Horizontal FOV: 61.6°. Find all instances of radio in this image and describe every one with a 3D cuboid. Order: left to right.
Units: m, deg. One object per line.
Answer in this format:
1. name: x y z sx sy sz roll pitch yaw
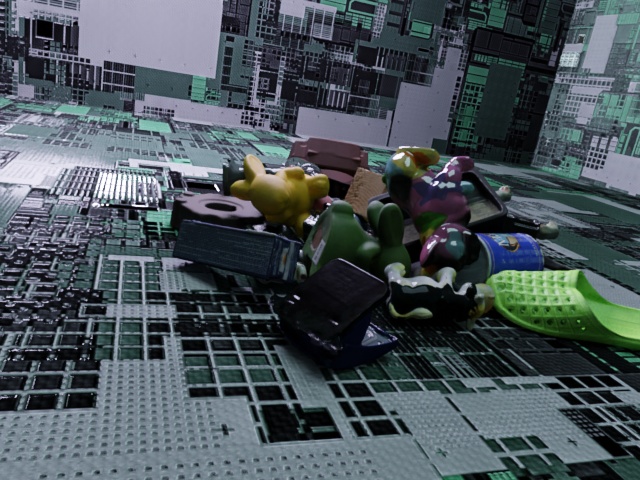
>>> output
1. radio: 0.209 -0.044 0.987 0.230 0.073 0.131 -17 55 -5

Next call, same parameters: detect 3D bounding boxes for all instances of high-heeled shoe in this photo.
1. high-heeled shoe: -0.003 -0.127 1.307 0.145 0.086 0.248 -1 -8 29

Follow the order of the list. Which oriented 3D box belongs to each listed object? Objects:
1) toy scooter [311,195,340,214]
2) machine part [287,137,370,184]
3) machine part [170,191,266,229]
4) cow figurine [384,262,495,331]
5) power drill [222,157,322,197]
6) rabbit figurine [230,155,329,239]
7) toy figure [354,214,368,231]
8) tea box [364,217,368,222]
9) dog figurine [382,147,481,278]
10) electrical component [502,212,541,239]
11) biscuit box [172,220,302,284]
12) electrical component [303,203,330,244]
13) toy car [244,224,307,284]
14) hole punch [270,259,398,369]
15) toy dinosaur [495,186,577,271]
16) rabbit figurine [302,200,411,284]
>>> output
1. toy scooter: -0.034 -0.074 1.175 0.135 0.075 0.184 5 14 -18
2. machine part: 0.015 -0.186 1.401 0.201 0.087 0.201 6 -16 -11
3. machine part: -0.189 -0.044 1.016 0.179 0.056 0.179 11 16 -3
4. cow figurine: 0.175 0.086 0.766 0.167 0.068 0.098 6 22 -2
5. power drill: -0.098 -0.132 1.121 0.207 0.085 0.232 -7 17 -2
6. rabbit figurine: -0.074 -0.087 0.947 0.162 0.121 0.173 32 13 9
7. toy figure: 0.031 -0.020 1.069 0.154 0.058 0.064 -10 -13 -46
8. tea box: 0.163 -0.099 1.336 0.068 0.098 0.169 14 18 15
9. dog figurine: 0.175 -0.037 0.883 0.192 0.108 0.219 14 61 17
10. electrical component: 0.362 0.000 1.085 0.134 0.114 0.058 12 12 8
11. biscuit box: -0.124 0.014 0.771 0.203 0.062 0.059 10 -5 37
12. electrical component: -0.002 -0.003 0.948 0.048 0.074 0.119 21 49 27
13. toy car: -0.075 0.021 0.858 0.073 0.056 0.202 -2 22 -17
14. hole punch: 0.019 0.098 0.636 0.116 0.092 0.142 -33 38 -22
15. toy dinosaur: 0.391 -0.029 1.218 0.192 0.131 0.405 -7 25 -14
16. rabbit figurine: 0.072 0.013 0.855 0.170 0.159 0.121 20 2 -21
